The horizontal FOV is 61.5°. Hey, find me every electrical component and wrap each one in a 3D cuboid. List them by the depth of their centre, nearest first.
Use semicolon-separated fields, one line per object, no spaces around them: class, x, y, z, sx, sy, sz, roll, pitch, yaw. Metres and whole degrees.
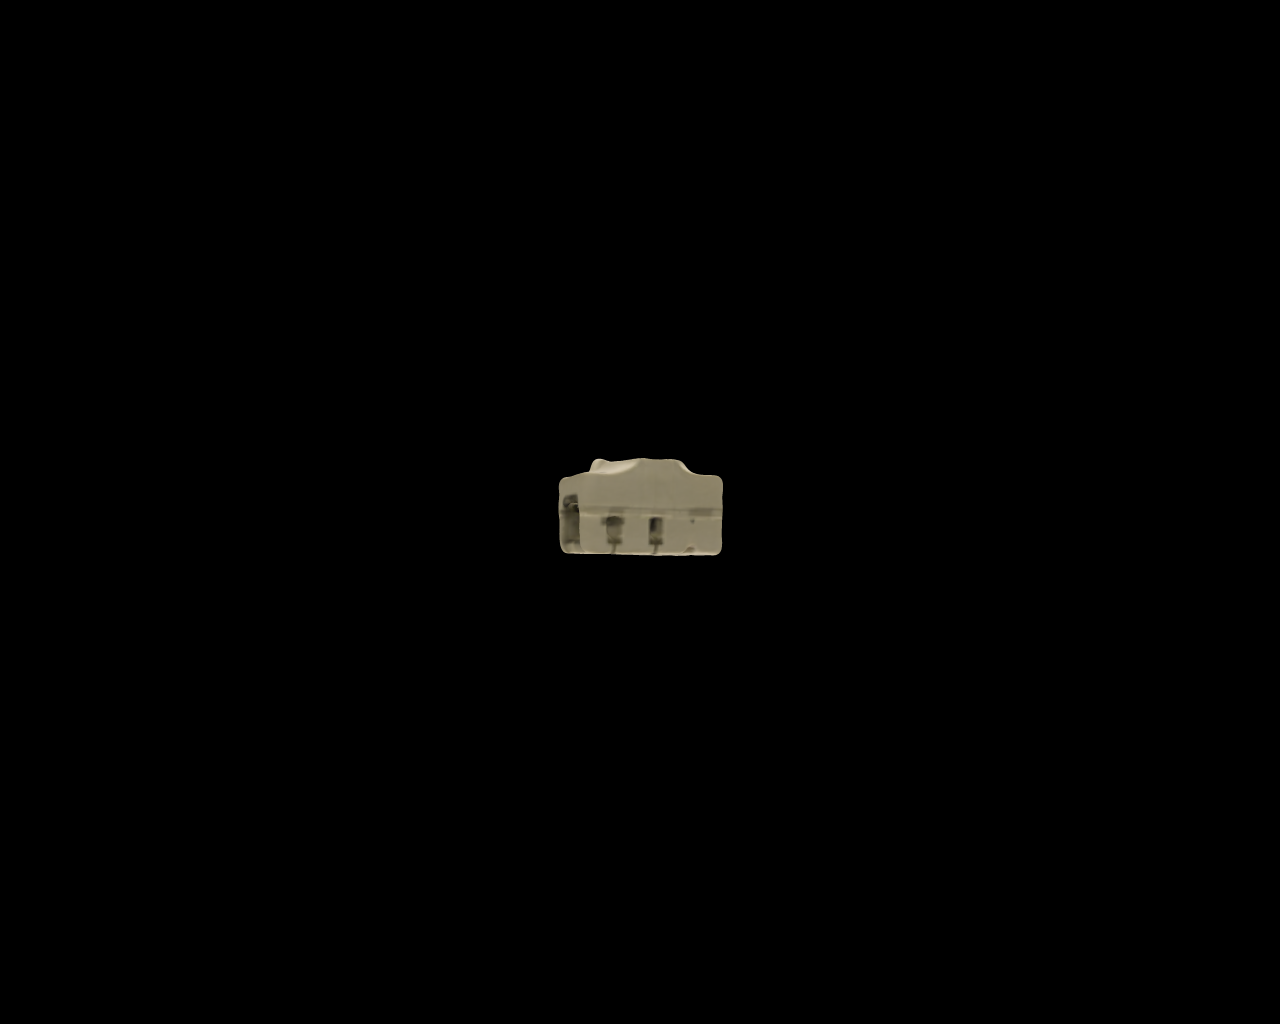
electrical component;0.001;-0.003;0.650;0.089;0.055;0.050;1;-4;-23
